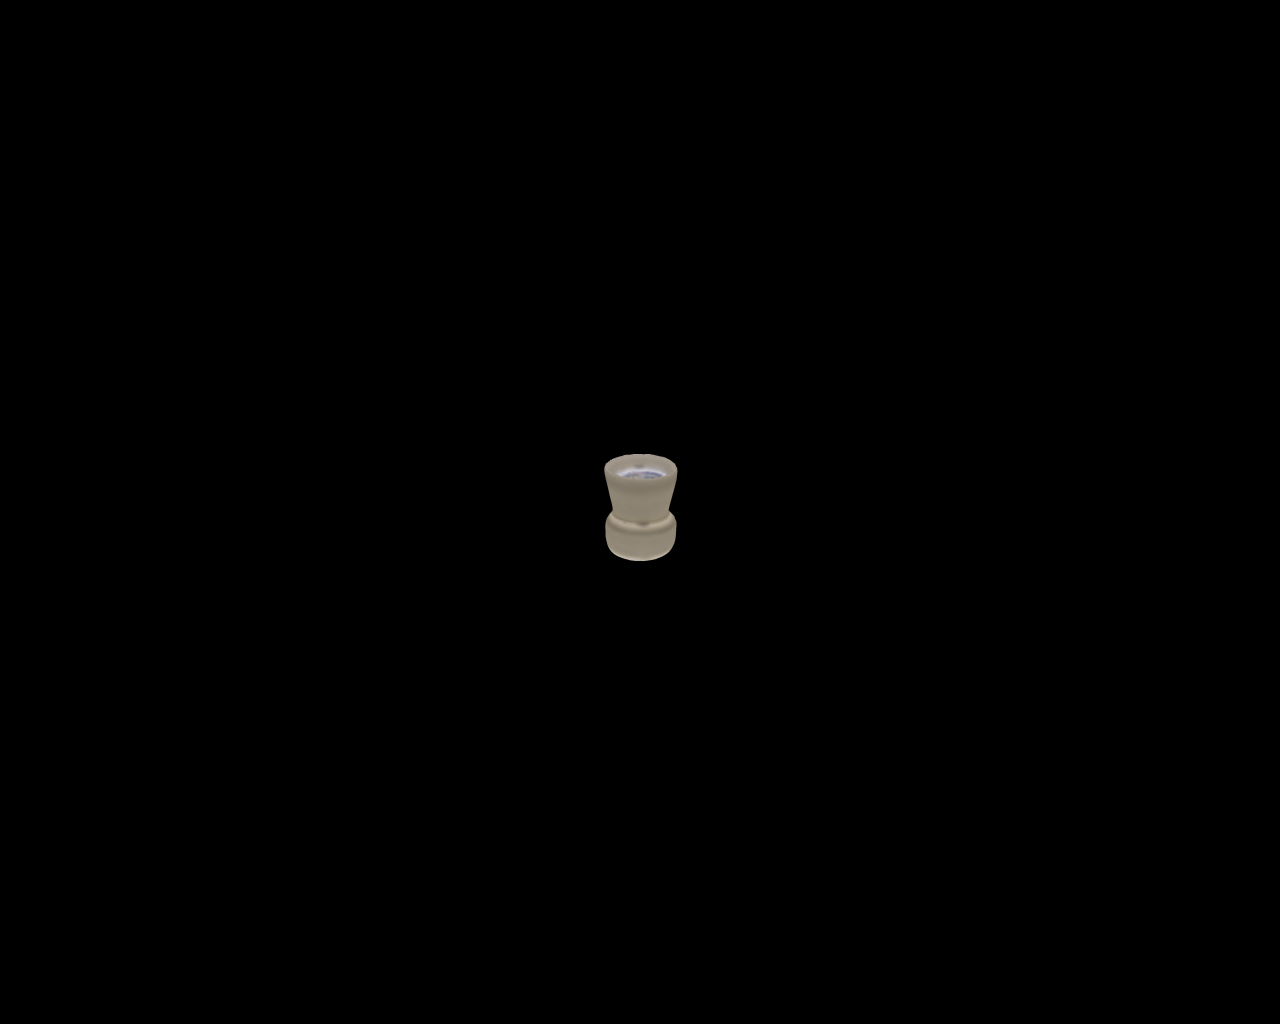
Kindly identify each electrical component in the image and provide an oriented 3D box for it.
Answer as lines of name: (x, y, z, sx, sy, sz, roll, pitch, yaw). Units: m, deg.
electrical component: (0.001, -0.003, 0.650, 0.045, 0.055, 0.045, 0, 23, 0)
